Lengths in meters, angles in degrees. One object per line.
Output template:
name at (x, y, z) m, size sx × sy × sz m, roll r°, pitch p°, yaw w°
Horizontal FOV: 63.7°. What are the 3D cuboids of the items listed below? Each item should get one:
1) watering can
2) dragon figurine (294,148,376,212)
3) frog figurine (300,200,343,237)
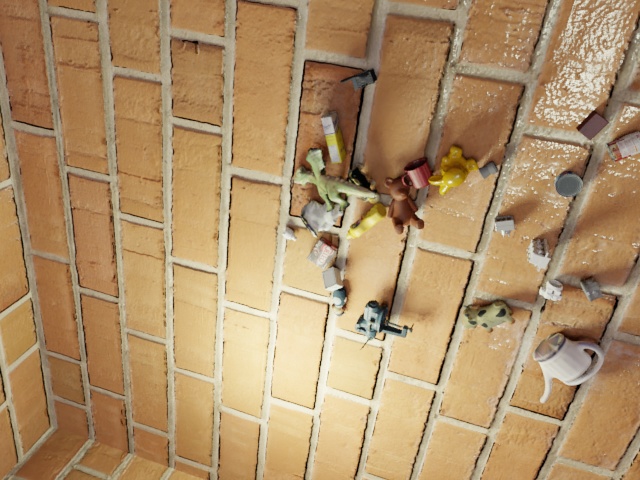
watering can at (0.932, 0.498, 2.021) m, size 0.224 × 0.342 × 0.106 m, roll 38°, pitch 28°, yaw -2°
dragon figurine at (0.030, -0.233, 1.893) m, size 0.240 × 0.124 × 0.408 m, roll 53°, pitch -27°, yaw -17°
frog figurine at (0.006, -0.103, 2.055) m, size 0.137 × 0.160 × 0.122 m, roll 54°, pitch -8°, yaw -2°
